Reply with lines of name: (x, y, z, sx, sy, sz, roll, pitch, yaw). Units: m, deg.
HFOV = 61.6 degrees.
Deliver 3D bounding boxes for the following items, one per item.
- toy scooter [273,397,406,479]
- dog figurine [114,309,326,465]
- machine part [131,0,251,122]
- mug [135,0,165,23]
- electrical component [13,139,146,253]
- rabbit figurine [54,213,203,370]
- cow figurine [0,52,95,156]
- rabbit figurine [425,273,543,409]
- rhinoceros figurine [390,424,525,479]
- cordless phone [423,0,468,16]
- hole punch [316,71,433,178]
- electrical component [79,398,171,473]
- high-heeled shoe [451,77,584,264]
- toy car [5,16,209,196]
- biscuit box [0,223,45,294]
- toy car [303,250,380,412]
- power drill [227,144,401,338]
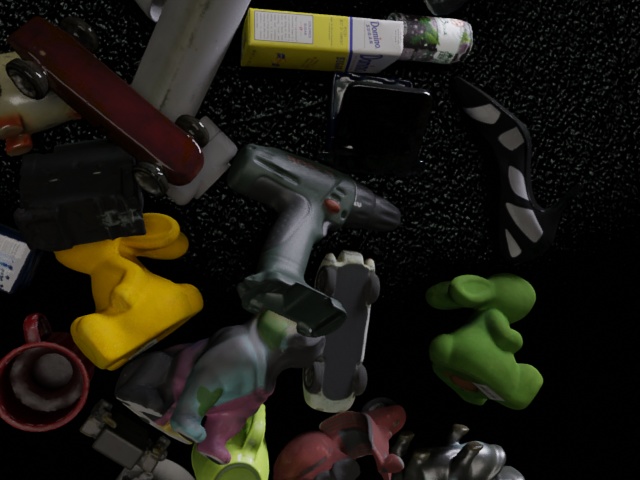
toy scooter: (0.033, 0.259, 0.641, 0.184, 0.135, 0.075, -26, 101, -9)
dog figurine: (-0.102, 0.128, 0.618, 0.219, 0.192, 0.108, -54, 141, -30)
machine part: (-0.138, -0.210, 0.572, 0.079, 0.079, 0.243, 26, 113, -14)
mug: (-0.180, -0.315, 0.588, 0.109, 0.081, 0.107, -44, 92, -4)
electrical component: (-0.248, -0.055, 0.562, 0.115, 0.134, 0.058, -11, 134, -15)
rabbit figurine: (-0.218, 0.034, 0.583, 0.162, 0.122, 0.173, -39, 82, -11)
cow figurine: (-0.325, -0.157, 0.553, 0.195, 0.085, 0.127, -26, 81, -19)
rabbit figurine: (0.212, 0.110, 0.706, 0.159, 0.121, 0.170, 36, 66, -6)
rhinoceros figurine: (0.182, 0.310, 0.712, 0.190, 0.073, 0.112, 6, 91, -14)
cordless phone: (0.095, -0.331, 0.664, 0.184, 0.089, 0.146, -28, 100, 1)
hole punch: (0.065, -0.145, 0.662, 0.142, 0.092, 0.115, 3, 122, -16)
electrical component: (-0.216, 0.221, 0.607, 0.102, 0.078, 0.045, 36, 86, -4)
high-heeled shoe: (0.229, -0.088, 0.720, 0.249, 0.086, 0.145, 46, 114, 6)
toy car: (-0.201, -0.127, 0.521, 0.202, 0.053, 0.089, 39, 59, -18)
biscuit box: (-0.400, -0.008, 0.559, 0.202, 0.063, 0.059, 23, 87, -14)
toy car: (0.024, 0.113, 0.672, 0.073, 0.056, 0.201, 8, 88, -18)
power drill: (-0.001, -0.002, 0.601, 0.232, 0.086, 0.207, 26, 55, -22)
